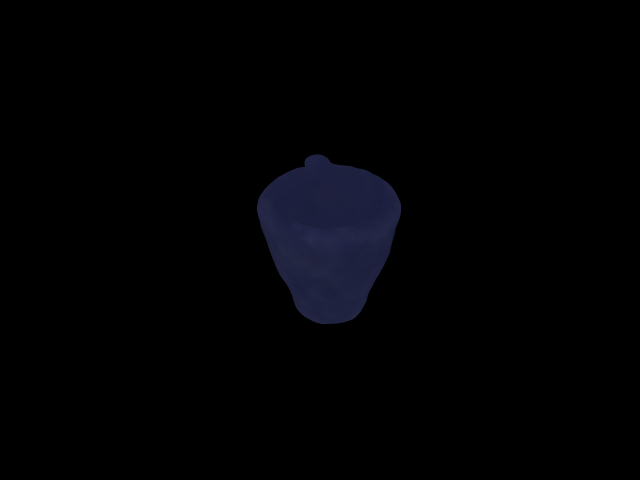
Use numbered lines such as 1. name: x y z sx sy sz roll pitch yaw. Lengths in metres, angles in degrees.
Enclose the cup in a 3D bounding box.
1. cup: 0.004 0.001 0.400 0.092 0.095 0.117 -5 36 -7
